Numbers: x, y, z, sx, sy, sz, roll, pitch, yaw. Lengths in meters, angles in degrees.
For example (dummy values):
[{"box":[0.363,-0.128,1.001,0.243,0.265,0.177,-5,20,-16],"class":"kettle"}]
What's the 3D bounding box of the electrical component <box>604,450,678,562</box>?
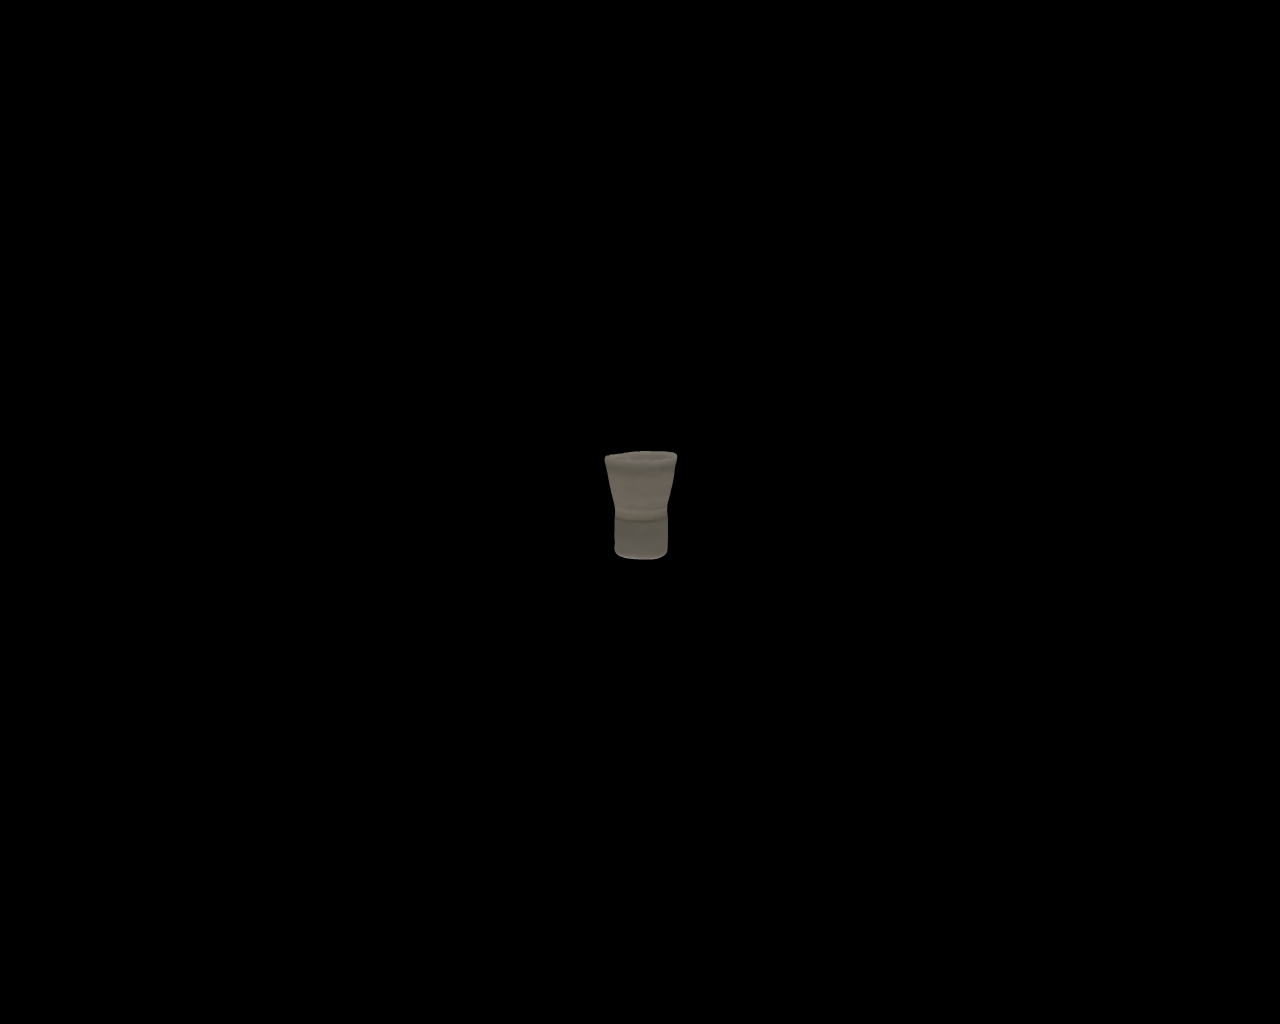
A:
[{"box":[0.001,-0.003,0.650,0.044,0.065,0.044,0,11,0],"class":"electrical component"}]
